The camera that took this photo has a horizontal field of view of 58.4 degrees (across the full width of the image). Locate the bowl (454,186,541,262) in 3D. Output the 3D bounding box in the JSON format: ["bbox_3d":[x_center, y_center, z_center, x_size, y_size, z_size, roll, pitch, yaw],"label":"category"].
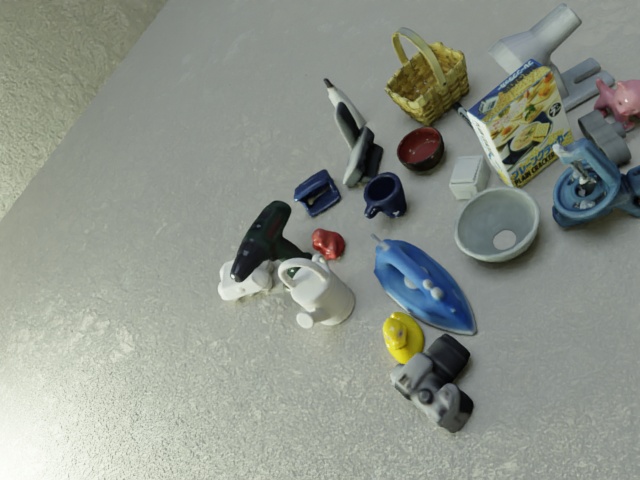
[{"bbox_3d":[0.353,-0.019,1.122,0.167,0.075,0.167,-19,49,24],"label":"bowl"}]

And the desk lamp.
[{"bbox_3d":[0.478,-0.372,1.196,0.203,0.214,0.117,-30,45,14],"label":"desk lamp"}]

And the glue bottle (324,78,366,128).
[{"bbox_3d":[0.056,-0.370,1.530,0.037,0.174,0.077,-47,44,-3],"label":"glue bottle"}]

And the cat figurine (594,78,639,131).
[{"bbox_3d":[0.589,-0.279,1.114,0.067,0.118,0.127,-42,44,2],"label":"cat figurine"}]

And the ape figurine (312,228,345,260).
[{"bbox_3d":[0.012,0.005,1.338,0.076,0.092,0.077,-43,44,1],"label":"ape figurine"}]

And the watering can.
[{"bbox_3d":[-0.011,0.102,1.207,0.101,0.195,0.172,-31,45,13],"label":"watering can"}]

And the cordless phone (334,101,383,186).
[{"bbox_3d":[0.071,-0.236,1.410,0.093,0.186,0.147,-9,54,31],"label":"cordless phone"}]

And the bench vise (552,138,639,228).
[{"bbox_3d":[0.492,-0.120,0.991,0.207,0.220,0.121,-29,46,15],"label":"bench vise"}]

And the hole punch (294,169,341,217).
[{"bbox_3d":[-0.017,-0.131,1.463,0.108,0.091,0.101,-33,45,11],"label":"hole punch"}]

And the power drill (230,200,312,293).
[{"bbox_3d":[-0.100,0.036,1.312,0.075,0.209,0.230,-3,57,35],"label":"power drill"}]

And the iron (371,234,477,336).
[{"bbox_3d":[0.194,0.078,1.115,0.119,0.142,0.257,-46,44,-2],"label":"iron"}]

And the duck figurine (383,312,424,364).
[{"bbox_3d":[0.151,0.179,1.110,0.077,0.086,0.104,-24,47,19],"label":"duck figurine"}]

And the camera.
[{"bbox_3d":[0.209,0.239,1.011,0.137,0.101,0.142,-49,44,-5],"label":"camera"}]

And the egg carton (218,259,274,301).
[{"bbox_3d":[-0.186,0.093,1.432,0.150,0.070,0.107,-20,48,23],"label":"egg carton"}]

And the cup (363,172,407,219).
[{"bbox_3d":[0.151,-0.082,1.300,0.091,0.095,0.118,20,72,43],"label":"cup"}]
